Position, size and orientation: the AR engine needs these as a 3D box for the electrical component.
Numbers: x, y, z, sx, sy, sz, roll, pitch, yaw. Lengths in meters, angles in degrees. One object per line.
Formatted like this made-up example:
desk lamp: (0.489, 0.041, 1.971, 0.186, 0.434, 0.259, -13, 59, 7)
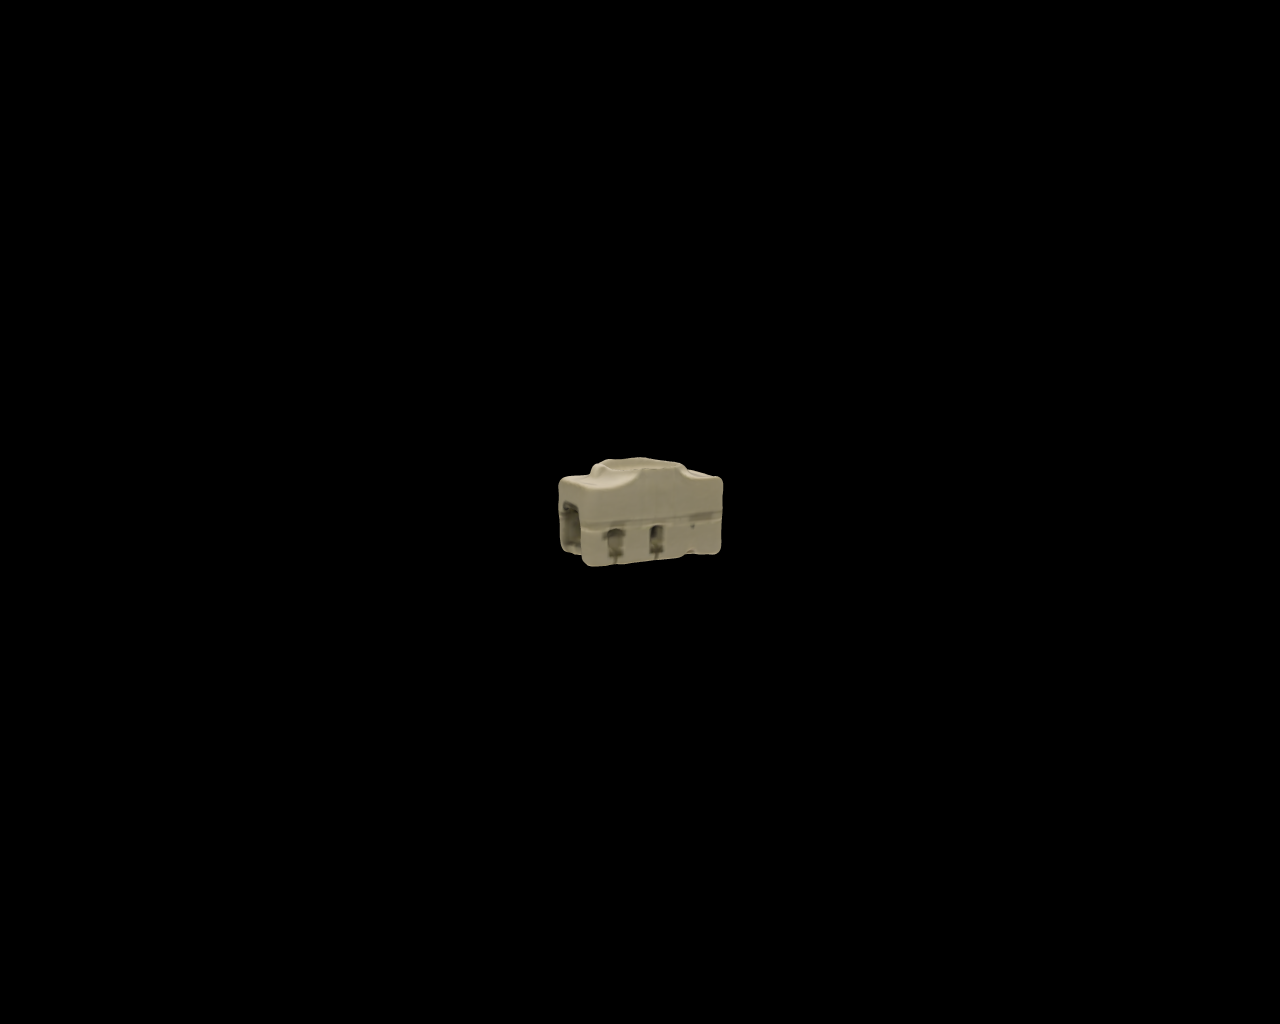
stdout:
electrical component: (0.001, -0.003, 0.650, 0.090, 0.055, 0.050, -5, 12, -24)
